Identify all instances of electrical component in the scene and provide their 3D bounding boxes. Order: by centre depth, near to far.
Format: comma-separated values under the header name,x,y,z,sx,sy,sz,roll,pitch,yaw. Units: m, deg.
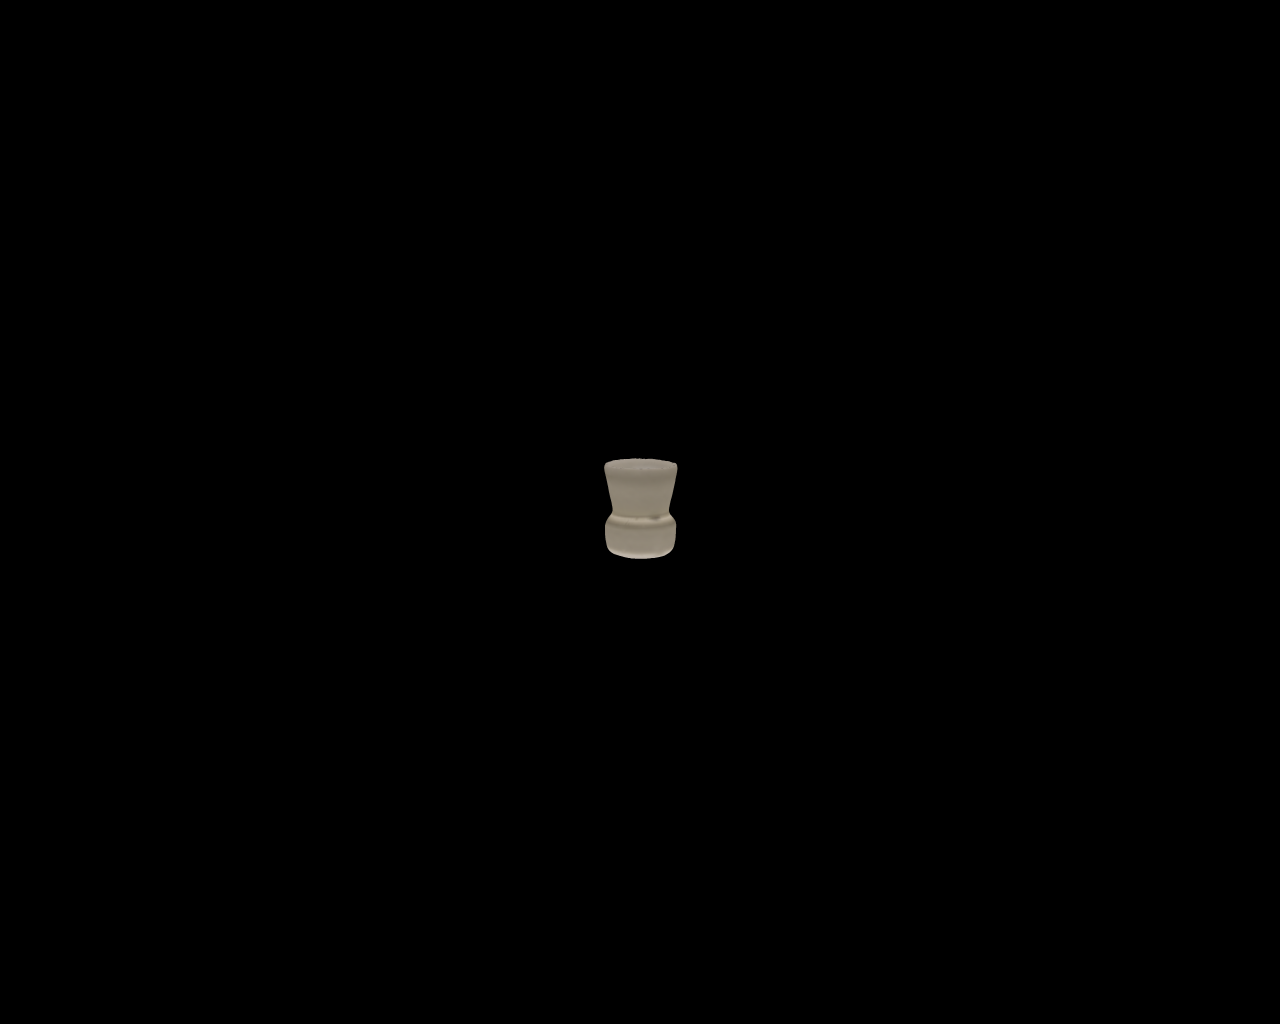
name,x,y,z,sx,sy,sz,roll,pitch,yaw
electrical component,0.001,-0.003,0.650,0.045,0.055,0.045,0,11,0
